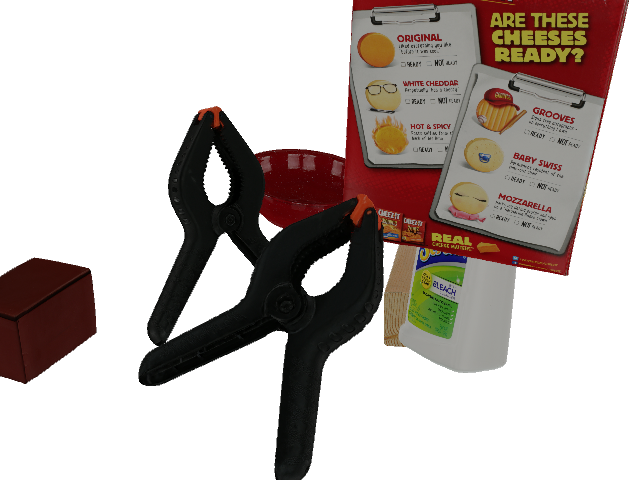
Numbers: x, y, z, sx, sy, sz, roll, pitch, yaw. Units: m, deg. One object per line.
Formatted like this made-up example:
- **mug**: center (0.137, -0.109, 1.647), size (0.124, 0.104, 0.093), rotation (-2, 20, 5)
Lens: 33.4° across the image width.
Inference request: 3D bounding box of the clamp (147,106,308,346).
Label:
- **clamp**: center (-0.081, -0.014, 0.967), size (0.164, 0.210, 0.036), rotation (-1, 1, -34)

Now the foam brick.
- **foam brick**: center (-0.200, 0.053, 0.736), size (0.053, 0.051, 0.078), rotation (11, 28, 26)

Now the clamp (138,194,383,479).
- **clamp**: center (-0.012, 0.054, 0.617), size (0.120, 0.171, 0.039), rotation (41, -5, 20)

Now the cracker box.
- **cracker box**: center (0.104, -0.090, 0.707), size (0.164, 0.214, 0.072), rotation (11, 39, 12)

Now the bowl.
- **bowl**: center (-0.020, -0.054, 1.263), size (0.162, 0.055, 0.162), rotation (6, 26, -3)

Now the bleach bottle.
- **bleach bottle**: center (0.124, -0.022, 0.897), size (0.068, 0.251, 0.103), rotation (-4, 16, -30)

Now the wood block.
- **wood block**: center (0.154, 0.079, 1.635), size (0.091, 0.090, 0.206), rotation (3, 22, 10)
